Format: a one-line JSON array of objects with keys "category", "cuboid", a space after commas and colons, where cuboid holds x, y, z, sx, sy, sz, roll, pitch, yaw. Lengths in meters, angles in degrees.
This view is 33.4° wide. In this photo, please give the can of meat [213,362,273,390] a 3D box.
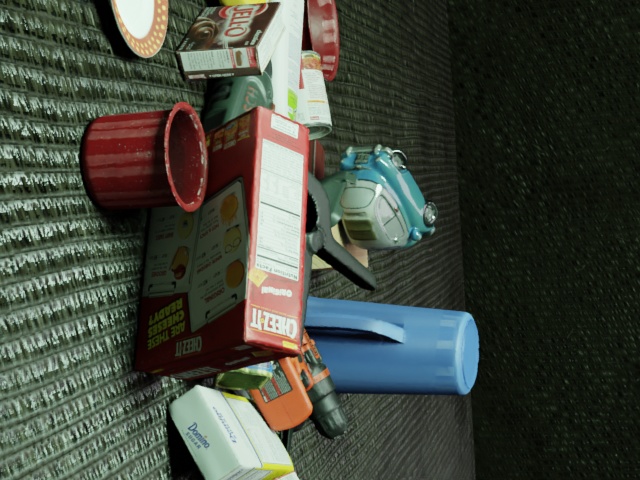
[{"category": "can of meat", "cuboid": [-0.076, 0.104, 1.084, 0.102, 0.057, 0.084, 123, -28, -69]}]

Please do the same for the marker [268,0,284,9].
[{"category": "marker", "cuboid": [-0.061, -0.236, 1.202, 0.121, 0.020, 0.020, -76, 158, -46]}]

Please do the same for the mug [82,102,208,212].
[{"category": "mug", "cuboid": [-0.147, -0.074, 0.919, 0.117, 0.081, 0.093, -70, 152, -55]}]

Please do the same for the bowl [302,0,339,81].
[{"category": "bowl", "cuboid": [-0.019, -0.300, 1.489, 0.162, 0.055, 0.162, -3, 90, -75]}]

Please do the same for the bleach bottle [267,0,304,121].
[{"category": "bleach bottle", "cuboid": [-0.059, -0.189, 1.312, 0.102, 0.068, 0.251, 16, 74, -74]}]

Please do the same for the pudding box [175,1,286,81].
[{"category": "pudding box", "cuboid": [-0.093, -0.213, 1.133, 0.113, 0.090, 0.039, -74, 156, -50]}]

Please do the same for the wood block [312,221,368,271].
[{"category": "wood block", "cuboid": [-0.004, -0.005, 1.423, 0.206, 0.090, 0.091, 5, 83, -74]}]

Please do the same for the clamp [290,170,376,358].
[{"category": "clamp", "cuboid": [-0.008, 0.001, 1.156, 0.164, 0.036, 0.210, -28, 110, -47]}]

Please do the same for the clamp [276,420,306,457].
[{"category": "clamp", "cuboid": [-0.048, 0.198, 1.318, 0.171, 0.039, 0.120, -61, 144, -72]}]

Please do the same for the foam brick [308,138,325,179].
[{"category": "foam brick", "cuboid": [-0.025, -0.093, 1.434, 0.053, 0.051, 0.078, 50, 40, -67]}]

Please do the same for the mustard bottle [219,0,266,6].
[{"category": "mustard bottle", "cuboid": [-0.100, -0.311, 1.183, 0.191, 0.058, 0.096, 59, 26, -60]}]

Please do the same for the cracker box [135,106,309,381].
[{"category": "cracker box", "cuboid": [-0.086, 0.008, 0.961, 0.072, 0.164, 0.213, 18, 65, -38]}]

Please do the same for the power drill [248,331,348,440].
[{"category": "power drill", "cuboid": [-0.031, 0.162, 1.230, 0.184, 0.057, 0.187, 60, 8, 2]}]

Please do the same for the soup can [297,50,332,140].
[{"category": "soup can", "cuboid": [-0.025, -0.187, 1.391, 0.068, 0.068, 0.102, 27, 52, -72]}]

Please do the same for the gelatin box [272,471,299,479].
[{"category": "gelatin box", "cuboid": [-0.068, 0.281, 1.113, 0.089, 0.073, 0.030, -10, 60, -52]}]

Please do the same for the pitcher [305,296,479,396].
[{"category": "pitcher", "cuboid": [0.078, 0.140, 1.403, 0.149, 0.243, 0.145, -43, 130, -62]}]

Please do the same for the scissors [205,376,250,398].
[{"category": "scissors", "cuboid": [-0.103, 0.125, 1.170, 0.201, 0.016, 0.096, 50, 39, -66]}]

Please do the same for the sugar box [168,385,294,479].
[{"category": "sugar box", "cuboid": [-0.088, 0.205, 1.090, 0.093, 0.048, 0.176, 57, 8, 20]}]
